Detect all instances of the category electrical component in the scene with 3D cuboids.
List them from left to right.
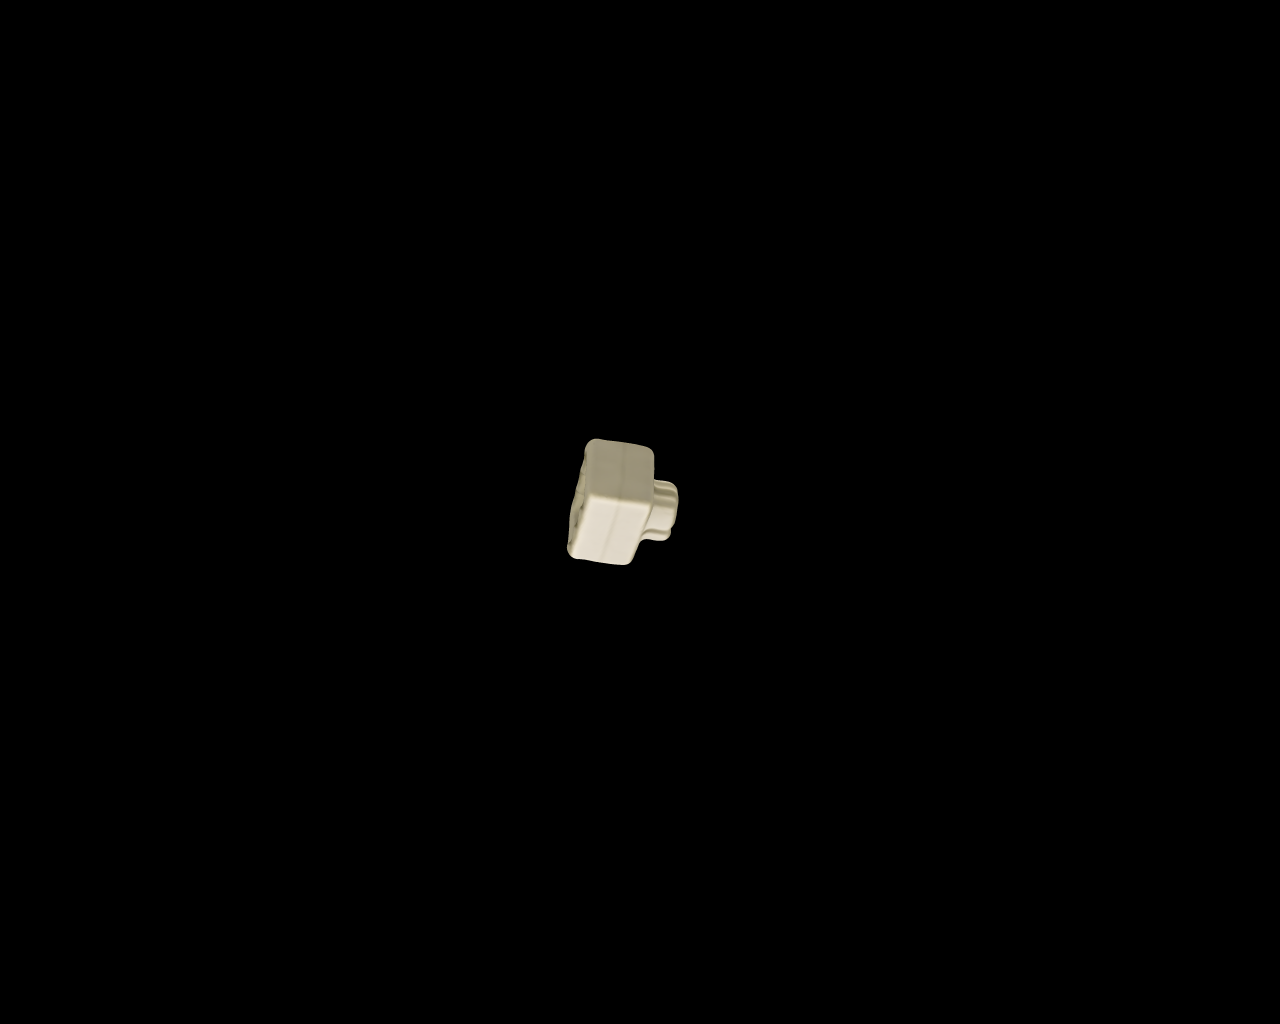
[{"bbox_3d":[0.001,-0.003,0.650,0.077,0.047,0.065,8,-39,-10],"label":"electrical component"}]
